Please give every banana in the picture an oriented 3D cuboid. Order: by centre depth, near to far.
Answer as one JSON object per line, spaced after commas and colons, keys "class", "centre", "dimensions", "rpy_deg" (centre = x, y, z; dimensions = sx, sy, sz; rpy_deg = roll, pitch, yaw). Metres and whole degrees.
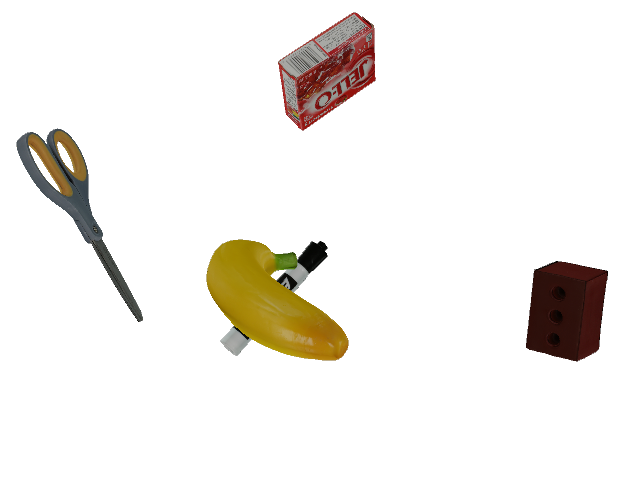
{"class": "banana", "centre": [-0.034, 0.030, 0.661], "dimensions": [0.069, 0.037, 0.198], "rpy_deg": [-4, 16, -9]}

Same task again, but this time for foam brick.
{"class": "foam brick", "centre": [0.224, 0.063, 0.971], "dimensions": [0.053, 0.078, 0.051], "rpy_deg": [12, 17, 35]}

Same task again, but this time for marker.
{"class": "marker", "centre": [-0.037, 0.046, 0.896], "dimensions": [0.020, 0.121, 0.020], "rpy_deg": [39, -15, 12]}

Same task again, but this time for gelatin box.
{"class": "gelatin box", "centre": [0.008, -0.148, 0.939], "dimensions": [0.089, 0.030, 0.073], "rpy_deg": [-35, -26, -16]}

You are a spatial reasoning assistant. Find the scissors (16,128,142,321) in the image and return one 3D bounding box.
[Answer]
{"class": "scissors", "centre": [-0.216, -0.024, 1.008], "dimensions": [0.016, 0.201, 0.096], "rpy_deg": [-24, 26, 19]}
